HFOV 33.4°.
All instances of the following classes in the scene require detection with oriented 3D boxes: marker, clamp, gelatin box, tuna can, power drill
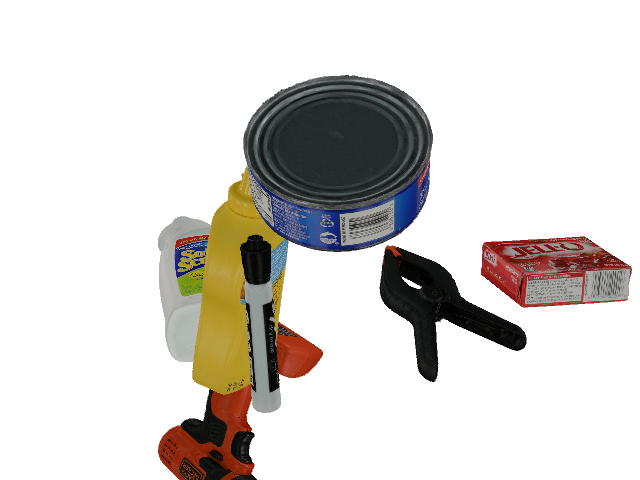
[{"bbox_3d":[-0.037,0.052,0.663,0.020,0.121,0.020,-2,26,1],"label":"marker"},{"bbox_3d":[0.122,0.065,1.057,0.120,0.039,0.171,-4,43,-25],"label":"clamp"},{"bbox_3d":[0.174,0.022,0.798,0.089,0.030,0.073,-3,18,-14],"label":"gelatin box"},{"bbox_3d":[0.009,-0.036,0.494,0.086,0.086,0.034,0,-41,4],"label":"tuna can"},{"bbox_3d":[-0.067,0.172,0.996,0.185,0.188,0.057,29,10,41],"label":"power drill"}]

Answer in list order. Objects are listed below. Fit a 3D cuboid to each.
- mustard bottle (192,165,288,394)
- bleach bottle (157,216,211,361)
[{"bbox_3d":[-0.061,0.026,0.867,0.058,0.192,0.096,22,33,19],"label":"mustard bottle"},{"bbox_3d":[-0.135,0.037,1.147,0.102,0.068,0.251,-5,26,-16],"label":"bleach bottle"}]
